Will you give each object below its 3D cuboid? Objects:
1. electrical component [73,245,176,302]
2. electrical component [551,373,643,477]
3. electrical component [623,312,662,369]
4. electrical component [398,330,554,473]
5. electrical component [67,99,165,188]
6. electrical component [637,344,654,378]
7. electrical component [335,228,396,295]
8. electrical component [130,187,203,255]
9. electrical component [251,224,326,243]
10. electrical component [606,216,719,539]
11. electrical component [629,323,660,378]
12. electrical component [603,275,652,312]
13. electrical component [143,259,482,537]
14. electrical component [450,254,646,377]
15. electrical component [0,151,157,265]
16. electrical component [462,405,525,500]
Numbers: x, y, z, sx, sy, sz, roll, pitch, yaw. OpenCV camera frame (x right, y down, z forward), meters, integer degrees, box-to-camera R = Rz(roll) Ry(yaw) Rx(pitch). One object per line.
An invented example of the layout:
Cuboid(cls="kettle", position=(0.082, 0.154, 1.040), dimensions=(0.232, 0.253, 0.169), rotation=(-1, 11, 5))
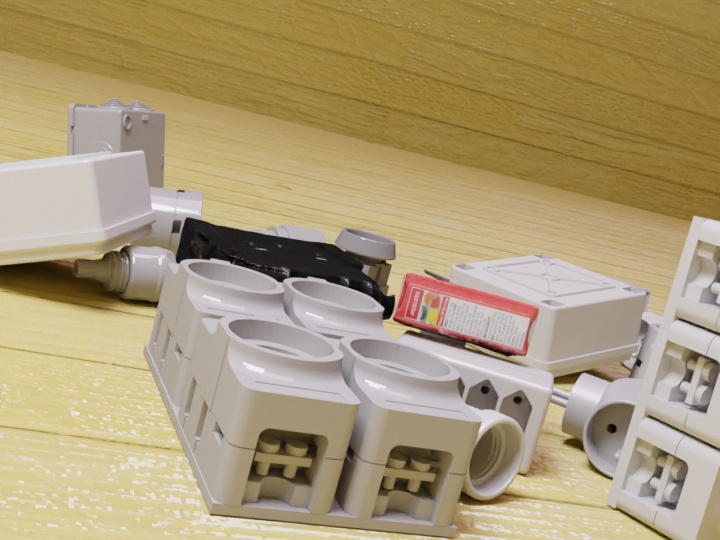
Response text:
Cuboid(cls="electrical component", position=(-0.146, 0.001, 0.665), dimensions=(0.061, 0.035, 0.035), rotation=(6, 14, -32))
Cuboid(cls="electrical component", position=(0.141, 0.083, 0.613), dimensions=(0.079, 0.044, 0.077), rotation=(20, 12, 24))
Cuboid(cls="electrical component", position=(0.248, 0.059, 0.895), dimensions=(0.077, 0.043, 0.079), rotation=(10, 14, -27))
Cuboid(cls="electrical component", position=(0.058, 0.065, 0.582), dimensions=(0.083, 0.047, 0.076), rotation=(17, 10, 9))
Cuboid(cls="electrical component", position=(-0.205, -0.094, 0.913), dimensions=(0.048, 0.099, 0.100), rotation=(5, 7, 15))
Cuboid(cls="electrical component", position=(0.215, 0.080, 0.730), dimensions=(0.055, 0.047, 0.055), rotation=(15, 10, -3))
Cuboid(cls="electrical component", position=(0.000, 0.000, 0.821), dimensions=(0.048, 0.055, 0.066), rotation=(20, 11, 24))
Cuboid(cls="electrical component", position=(-0.145, -0.035, 0.804), dimensions=(0.047, 0.055, 0.055), rotation=(9, 11, -13))
Cuboid(cls="electrical component", position=(-0.063, -0.017, 0.861), dimensions=(0.078, 0.040, 0.040), rotation=(9, 12, -31))
Cuboid(cls="electrical component", position=(0.192, 0.058, 0.528), dimensions=(0.089, 0.150, 0.062), rotation=(7, 12, -39))
Cuboid(cls="electrical component", position=(0.237, 0.070, 0.815), dimensions=(0.055, 0.047, 0.055), rotation=(15, 10, -3))
Cuboid(cls="electrical component", position=(0.240, 0.032, 1.036), dimensions=(0.081, 0.042, 0.064), rotation=(14, 12, -3))
Cuboid(cls="electrical component", position=(-0.031, 0.049, 0.505), dimensions=(0.105, 0.060, 0.186), rotation=(11, 11, -22))
Cuboid(cls="electrical component", position=(0.137, 0.031, 0.805), dimensions=(0.109, 0.056, 0.109), rotation=(-7, 21, -38))
Cuboid(cls="electrical component", position=(-0.193, -0.039, 0.656), dimensions=(0.109, 0.056, 0.108), rotation=(-6, 9, 7))
Cuboid(cls="electrical component", position=(0.048, 0.081, 0.507), dimensions=(0.040, 0.040, 0.046), rotation=(6, 8, -41))
